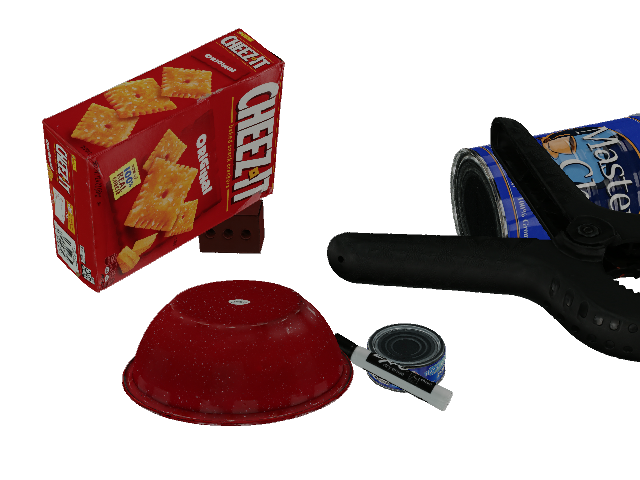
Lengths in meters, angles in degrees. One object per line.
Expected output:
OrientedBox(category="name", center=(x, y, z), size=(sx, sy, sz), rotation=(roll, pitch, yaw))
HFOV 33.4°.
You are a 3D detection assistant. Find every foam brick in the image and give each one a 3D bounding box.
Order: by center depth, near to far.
OrientedBox(category="foam brick", center=(-0.110, -0.019, 1.316), size=(0.078, 0.053, 0.051), rotation=(1, 27, 5))

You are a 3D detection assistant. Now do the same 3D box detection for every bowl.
OrientedBox(category="bowl", center=(-0.057, 0.068, 0.738), size=(0.162, 0.055, 0.162), rotation=(0, 17, 0))

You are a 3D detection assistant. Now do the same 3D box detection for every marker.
OrientedBox(category="marker", center=(0.058, 0.113, 0.934), size=(0.121, 0.020, 0.020), rotation=(26, 8, 17))

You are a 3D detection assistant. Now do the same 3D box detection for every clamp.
OrientedBox(category="clamp", center=(0.119, 0.012, 0.526), size=(0.164, 0.036, 0.210), rotation=(-31, 47, -32))

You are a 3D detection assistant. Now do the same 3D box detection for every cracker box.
OrientedBox(category="cracker box", center=(-0.133, -0.070, 0.944), size=(0.213, 0.164, 0.072), rotation=(-32, 58, -32))

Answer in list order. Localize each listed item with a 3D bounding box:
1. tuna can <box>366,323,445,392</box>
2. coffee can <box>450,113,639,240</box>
OrientedBox(category="tuna can", center=(0.092, 0.125, 1.147), size=(0.086, 0.034, 0.086), rotation=(-1, 29, 0))
OrientedBox(category="coffee can", center=(0.178, -0.030, 0.776), size=(0.140, 0.103, 0.103), rotation=(-12, 2, -10))
